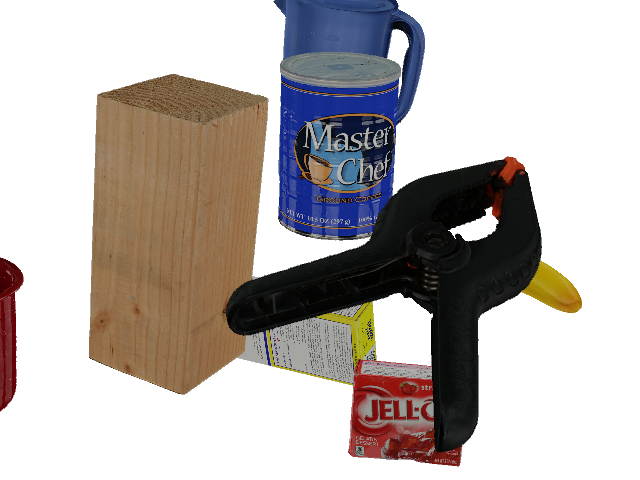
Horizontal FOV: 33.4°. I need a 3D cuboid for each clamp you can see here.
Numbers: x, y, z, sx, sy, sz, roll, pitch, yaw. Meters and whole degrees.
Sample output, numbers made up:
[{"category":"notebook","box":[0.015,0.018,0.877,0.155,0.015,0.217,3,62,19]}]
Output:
[{"category":"clamp","box":[0.056,0.021,0.484,0.120,0.039,0.171,39,56,24]}]

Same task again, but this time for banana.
[{"category":"banana","box":[0.181,0.035,1.080,0.198,0.037,0.069,12,39,34]}]

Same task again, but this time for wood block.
[{"category":"wood block","box":[-0.105,-0.006,0.781,0.090,0.206,0.090,17,25,24]}]

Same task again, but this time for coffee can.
[{"category":"coffee can","box":[0.015,-0.084,0.927,0.103,0.140,0.103,1,23,-1]}]

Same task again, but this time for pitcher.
[{"category":"pitcher","box":[0.023,-0.179,1.287,0.144,0.243,0.149,-7,28,-26]}]

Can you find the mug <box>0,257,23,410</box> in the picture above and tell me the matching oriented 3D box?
[{"category":"mug","box":[-0.234,0.063,0.636,0.093,0.081,0.117,20,25,36]}]

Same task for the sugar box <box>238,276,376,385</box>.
[{"category":"sugar box","box":[-0.028,0.095,1.151,0.176,0.093,0.048,13,35,27]}]

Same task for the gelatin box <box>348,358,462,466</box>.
[{"category":"gelatin box","box":[0.068,0.135,0.835,0.089,0.073,0.030,5,19,5]}]
